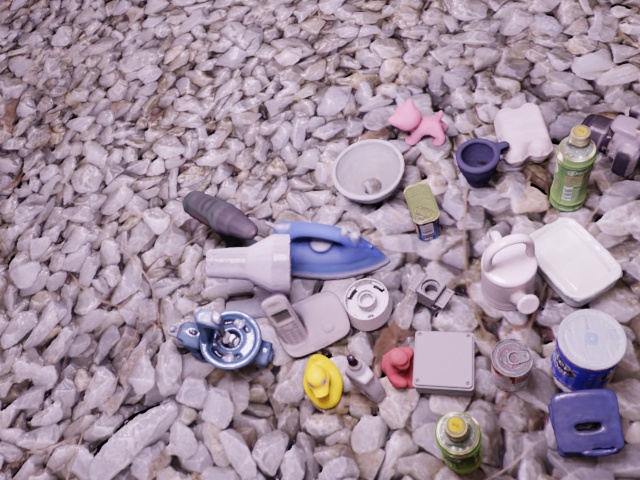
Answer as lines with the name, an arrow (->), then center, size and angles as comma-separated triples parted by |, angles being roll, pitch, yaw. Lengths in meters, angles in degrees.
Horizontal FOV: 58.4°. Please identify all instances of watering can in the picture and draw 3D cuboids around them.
watering can -> 0.351, 0.054, 1.052 | 0.101, 0.194, 0.172 | -36, 57, -6

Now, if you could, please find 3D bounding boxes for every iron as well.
iron -> 0.011, 0.004, 1.210 | 0.257, 0.142, 0.118 | 3, 61, 18

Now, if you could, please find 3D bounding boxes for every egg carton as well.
egg carton -> 0.447, -0.234, 1.268 | 0.107, 0.069, 0.150 | -11, 58, 10

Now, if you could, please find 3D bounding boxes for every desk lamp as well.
desk lamp -> -0.131, 0.077, 1.166 | 0.203, 0.214, 0.118 | -8, 58, 11

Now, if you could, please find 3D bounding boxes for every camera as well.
camera -> 0.624, -0.229, 1.195 | 0.136, 0.101, 0.143 | 33, 74, 30

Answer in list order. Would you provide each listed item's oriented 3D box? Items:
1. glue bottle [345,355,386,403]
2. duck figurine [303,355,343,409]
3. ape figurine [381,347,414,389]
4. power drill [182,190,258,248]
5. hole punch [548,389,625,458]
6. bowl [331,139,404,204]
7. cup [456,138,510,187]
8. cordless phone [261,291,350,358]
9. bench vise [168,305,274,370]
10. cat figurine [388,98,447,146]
glue bottle -> 0.073, 0.241, 1.035 | 0.078, 0.173, 0.037 | 35, 75, 30
duck figurine -> -0.002, 0.263, 1.095 | 0.077, 0.086, 0.104 | -19, 57, 5
ape figurine -> 0.149, 0.230, 1.068 | 0.076, 0.092, 0.078 | 31, 73, 29
power drill -> -0.190, -0.019, 1.242 | 0.228, 0.209, 0.076 | 29, 72, 28
hole punch -> 0.439, 0.303, 0.942 | 0.108, 0.091, 0.101 | -9, 58, 11
bowl -> 0.114, -0.144, 1.308 | 0.167, 0.075, 0.167 | -7, 59, 12
cup -> 0.353, -0.164, 1.239 | 0.117, 0.095, 0.091 | -25, 57, 1
cordless phone -> -0.030, 0.144, 1.114 | 0.147, 0.185, 0.094 | -27, 57, 0
bench vise -> -0.215, 0.193, 1.118 | 0.207, 0.220, 0.121 | -10, 58, 10
cat figurine -> 0.227, -0.278, 1.328 | 0.127, 0.118, 0.067 | 1, 61, 17
